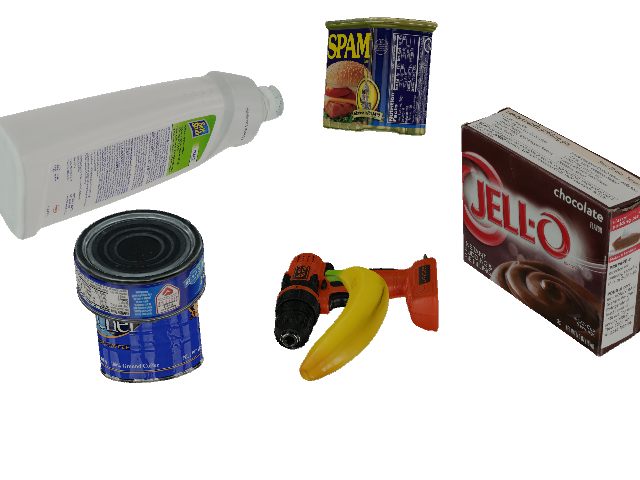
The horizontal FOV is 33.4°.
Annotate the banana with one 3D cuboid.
[{"bbox_3d":[0.028,0.069,0.980,0.070,0.037,0.197,-25,17,18],"label":"banana"}]

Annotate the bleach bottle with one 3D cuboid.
[{"bbox_3d":[-0.144,-0.083,0.892,0.250,0.068,0.103,-19,-32,-30],"label":"bleach bottle"}]

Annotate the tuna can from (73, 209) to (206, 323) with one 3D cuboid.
[{"bbox_3d":[-0.119,0.015,0.704,0.086,0.034,0.086,1,35,-1],"label":"tuna can"}]

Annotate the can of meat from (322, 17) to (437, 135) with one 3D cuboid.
[{"bbox_3d":[0.042,-0.125,0.821,0.057,0.084,0.102,-1,9,-27],"label":"can of meat"}]

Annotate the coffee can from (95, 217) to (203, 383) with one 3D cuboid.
[{"bbox_3d":[-0.171,0.055,1.043,0.103,0.140,0.103,-3,14,1],"label":"coffee can"}]

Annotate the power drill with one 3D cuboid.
[{"bbox_3d":[0.043,0.069,1.236,0.188,0.057,0.184,1,27,6],"label":"power drill"}]

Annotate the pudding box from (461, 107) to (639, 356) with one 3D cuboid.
[{"bbox_3d":[0.121,-0.007,0.558,0.039,0.090,0.114,-26,39,-24],"label":"pudding box"}]
